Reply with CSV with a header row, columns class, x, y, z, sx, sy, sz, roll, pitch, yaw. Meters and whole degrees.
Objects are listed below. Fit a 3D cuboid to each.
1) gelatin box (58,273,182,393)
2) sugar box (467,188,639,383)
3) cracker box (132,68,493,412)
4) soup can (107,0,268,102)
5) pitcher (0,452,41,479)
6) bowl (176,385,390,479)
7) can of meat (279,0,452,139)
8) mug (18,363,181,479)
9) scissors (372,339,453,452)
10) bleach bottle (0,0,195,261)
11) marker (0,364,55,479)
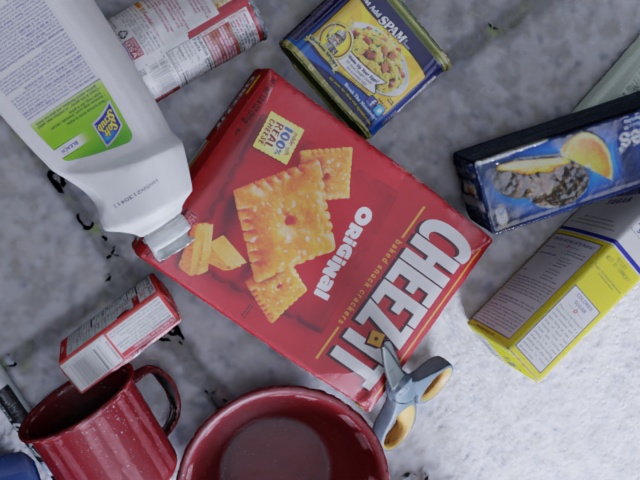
class,x,y,z,sx,sy,sz,roll,pitch,yaw
gelatin box,-0.144,0.066,0.768,0.089,0.073,0.030,-37,104,-6
sugar box,0.201,0.026,0.828,0.176,0.093,0.048,-42,104,-4
cracker box,-0.005,0.001,0.790,0.213,0.072,0.164,36,90,-15
soup can,-0.097,-0.146,0.752,0.102,0.068,0.068,-32,103,-7
pitcher,-0.295,0.235,0.712,0.242,0.149,0.145,-18,144,-18
bowl,-0.031,0.185,0.815,0.162,0.055,0.162,-1,95,-9
can of meat,0.032,-0.137,0.788,0.084,0.057,0.102,-43,103,-2
mug,-0.148,0.141,0.776,0.117,0.093,0.081,-41,112,-36
scissors,0.070,0.096,0.781,0.016,0.202,0.096,38,63,22
bleach bottle,-0.168,-0.094,0.698,0.103,0.068,0.251,-30,98,18
marker,-0.211,0.145,0.791,0.020,0.020,0.121,-32,103,-7
